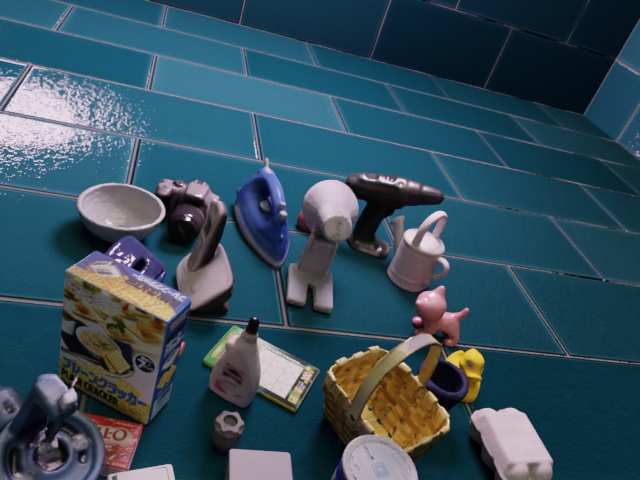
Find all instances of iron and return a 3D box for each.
[{"bbox_3d":[-0.110,-0.068,1.292,0.119,0.141,0.257,2,36,-26],"label":"iron"}]

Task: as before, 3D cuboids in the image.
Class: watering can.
[{"bbox_3d":[0.226,0.012,1.309,0.172,0.194,0.101,28,33,13],"label":"watering can"}]

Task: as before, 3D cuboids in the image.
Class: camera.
[{"bbox_3d":[-0.293,-0.066,1.227,0.143,0.101,0.137,16,32,-7],"label":"camera"}]

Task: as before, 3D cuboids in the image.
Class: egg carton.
[{"bbox_3d":[0.322,0.354,0.969,0.107,0.069,0.150,6,35,-21],"label":"egg carton"}]

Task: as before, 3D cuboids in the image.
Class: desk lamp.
[{"bbox_3d":[0.011,0.004,1.184,0.118,0.213,0.203,14,33,-10],"label":"desk lamp"}]

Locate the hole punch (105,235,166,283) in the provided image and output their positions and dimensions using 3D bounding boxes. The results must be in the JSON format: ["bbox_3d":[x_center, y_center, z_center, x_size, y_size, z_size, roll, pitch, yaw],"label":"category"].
[{"bbox_3d":[-0.334,0.057,1.030,0.101,0.091,0.109,21,32,2],"label":"hole punch"}]

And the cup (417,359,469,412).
[{"bbox_3d":[0.190,0.271,0.997,0.118,0.095,0.091,-4,40,-33],"label":"cup"}]

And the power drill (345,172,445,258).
[{"bbox_3d":[0.155,-0.064,1.371,0.229,0.208,0.075,19,32,-2],"label":"power drill"}]

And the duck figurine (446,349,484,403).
[{"bbox_3d":[0.281,0.245,1.094,0.077,0.086,0.104,14,33,-10],"label":"duck figurine"}]

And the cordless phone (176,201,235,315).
[{"bbox_3d":[-0.201,0.032,1.052,0.094,0.185,0.147,1,37,-28],"label":"cordless phone"}]

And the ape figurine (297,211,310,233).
[{"bbox_3d":[-0.012,-0.067,1.391,0.076,0.092,0.077,7,34,-20],"label":"ape figurine"}]

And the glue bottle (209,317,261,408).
[{"bbox_3d":[-0.121,0.182,0.884,0.078,0.173,0.037,25,32,8],"label":"glue bottle"}]

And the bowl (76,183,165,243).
[{"bbox_3d":[-0.402,-0.042,1.155,0.167,0.075,0.167,14,33,-9],"label":"bowl"}]

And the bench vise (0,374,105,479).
[{"bbox_3d":[-0.341,0.221,0.660,0.207,0.220,0.121,24,32,6],"label":"bench vise"}]

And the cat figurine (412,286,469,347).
[{"bbox_3d":[0.245,0.151,1.185,0.128,0.118,0.067,14,33,-10],"label":"cat figurine"}]
